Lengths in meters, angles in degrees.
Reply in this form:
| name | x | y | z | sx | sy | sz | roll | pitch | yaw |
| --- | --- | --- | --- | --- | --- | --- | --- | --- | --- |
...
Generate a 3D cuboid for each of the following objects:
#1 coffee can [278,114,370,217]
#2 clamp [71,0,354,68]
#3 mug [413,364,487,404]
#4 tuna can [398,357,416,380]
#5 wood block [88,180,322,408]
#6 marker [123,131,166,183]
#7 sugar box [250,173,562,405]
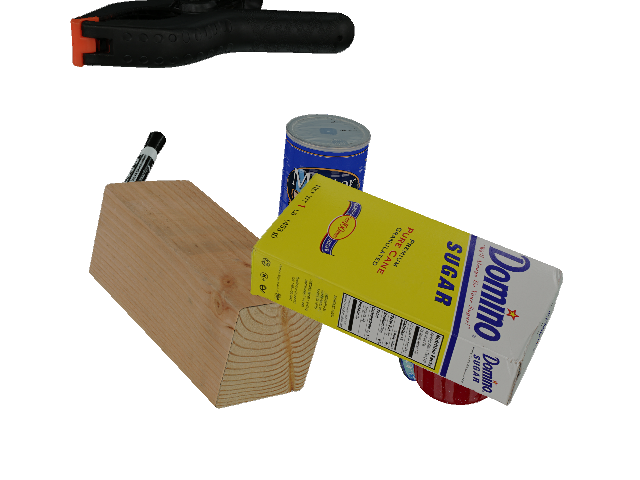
| name | x | y | z | sx | sy | sz | roll | pitch | yaw |
| --- | --- | --- | --- | --- | --- | --- | --- | --- | --- |
| coffee can | 0.002 | -0.071 | 1.310 | 0.103 | 0.140 | 0.103 | 5 | 28 | -3 |
| clamp | -0.078 | -0.137 | 0.671 | 0.171 | 0.039 | 0.120 | -8 | 21 | -26 |
| mug | 0.126 | 0.087 | 0.981 | 0.093 | 0.081 | 0.117 | -2 | 39 | 3 |
| tuna can | 0.119 | 0.121 | 1.243 | 0.034 | 0.086 | 0.086 | -5 | -2 | 25 |
| wood block | -0.097 | 0.036 | 0.877 | 0.090 | 0.091 | 0.206 | -6 | 32 | -41 |
| marker | -0.183 | -0.069 | 1.081 | 0.020 | 0.121 | 0.020 | 10 | -43 | 9 |
| sugar box | 0.054 | 0.025 | 0.664 | 0.176 | 0.048 | 0.093 | 20 | 44 | 17 |
